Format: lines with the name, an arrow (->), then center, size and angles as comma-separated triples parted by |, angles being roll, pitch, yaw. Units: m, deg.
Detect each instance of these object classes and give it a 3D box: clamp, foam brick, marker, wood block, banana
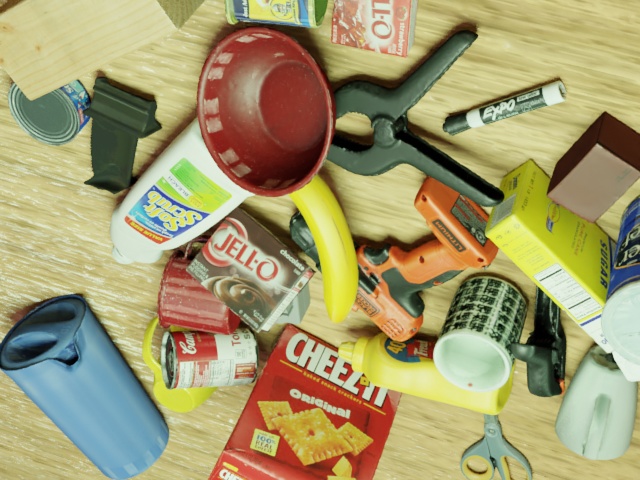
clamp -> 0.233, 0.099, 1.098 | 0.039, 0.120, 0.171 | 16, 156, 26
clamp -> 0.070, -0.116, 1.005 | 0.210, 0.036, 0.164 | 7, 115, 30
foam brick -> 0.252, -0.064, 0.966 | 0.053, 0.051, 0.078 | 32, 134, -5
marker -> 0.167, -0.120, 0.980 | 0.121, 0.020, 0.020 | -15, 120, 34
wood block -> -0.215, -0.220, 1.017 | 0.206, 0.090, 0.090 | -17, 120, 34
banana -> 0.003, -0.002, 1.082 | 0.070, 0.037, 0.198 | -1, 119, 51

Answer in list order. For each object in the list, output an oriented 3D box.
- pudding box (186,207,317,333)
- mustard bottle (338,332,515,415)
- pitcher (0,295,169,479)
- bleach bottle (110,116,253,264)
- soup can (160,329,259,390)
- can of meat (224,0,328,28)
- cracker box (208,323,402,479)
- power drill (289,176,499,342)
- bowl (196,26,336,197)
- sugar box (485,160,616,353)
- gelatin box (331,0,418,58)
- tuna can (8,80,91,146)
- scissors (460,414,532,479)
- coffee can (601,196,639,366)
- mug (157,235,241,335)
pudding box -> -0.074, 0.032, 1.151 | 0.113, 0.039, 0.090 | 39, 93, 15
mustard bottle -> 0.112, 0.140, 1.173 | 0.192, 0.096, 0.058 | 10, 107, 20
pitcher -> -0.305, 0.196, 1.399 | 0.145, 0.149, 0.242 | -19, 123, 18
bleach bottle -> -0.156, -0.036, 1.168 | 0.102, 0.068, 0.251 | 40, 135, -10
soup can -> -0.130, 0.139, 1.251 | 0.102, 0.068, 0.069 | -1, 138, -21
can of meat -> -0.039, -0.240, 0.945 | 0.084, 0.057, 0.102 | 9, 131, 15
cracker box -> -0.009, 0.215, 1.209 | 0.164, 0.213, 0.072 | 27, 132, 0
power drill -> 0.078, 0.005, 1.103 | 0.184, 0.057, 0.188 | 43, 134, -10
bowl -> -0.040, -0.125, 1.021 | 0.162, 0.055, 0.162 | 11, 110, 34
sugar box -> 0.237, 0.016, 1.012 | 0.176, 0.093, 0.048 | 40, 133, -12
gelatin box -> 0.049, -0.212, 0.947 | 0.073, 0.030, 0.089 | 14, 132, 13
tuna can -> -0.291, -0.146, 1.153 | 0.086, 0.033, 0.086 | 13, 132, 14
scissors -> 0.190, 0.231, 1.269 | 0.096, 0.016, 0.201 | -13, 121, 32
coffee can -> 0.314, 0.033, 0.959 | 0.103, 0.140, 0.103 | 13, 132, 14
mug -> -0.131, 0.052, 1.221 | 0.081, 0.093, 0.117 | 10, 103, 10
